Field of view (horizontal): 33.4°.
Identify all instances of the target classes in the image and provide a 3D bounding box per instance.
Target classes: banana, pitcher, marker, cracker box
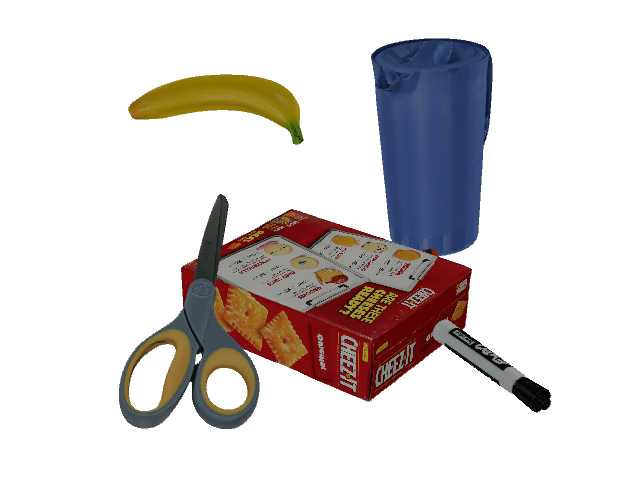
[{"bbox_3d":[-0.101,-0.144,1.103,0.198,0.037,0.069,9,47,20],"label":"banana"},{"bbox_3d":[0.139,-0.113,1.263,0.149,0.243,0.145,-4,26,0],"label":"pitcher"},{"bbox_3d":[0.129,0.094,0.805,0.020,0.020,0.121,0,23,-35],"label":"marker"},{"bbox_3d":[0.005,0.053,0.979,0.214,0.072,0.163,19,32,33],"label":"cracker box"}]

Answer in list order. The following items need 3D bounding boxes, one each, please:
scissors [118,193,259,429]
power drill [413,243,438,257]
[{"bbox_3d":[-0.065,0.049,0.715,0.096,0.201,0.016,20,-42,9],"label":"scissors"},{"bbox_3d":[0.047,0.053,1.238,0.187,0.057,0.184,-1,28,2],"label":"power drill"}]
